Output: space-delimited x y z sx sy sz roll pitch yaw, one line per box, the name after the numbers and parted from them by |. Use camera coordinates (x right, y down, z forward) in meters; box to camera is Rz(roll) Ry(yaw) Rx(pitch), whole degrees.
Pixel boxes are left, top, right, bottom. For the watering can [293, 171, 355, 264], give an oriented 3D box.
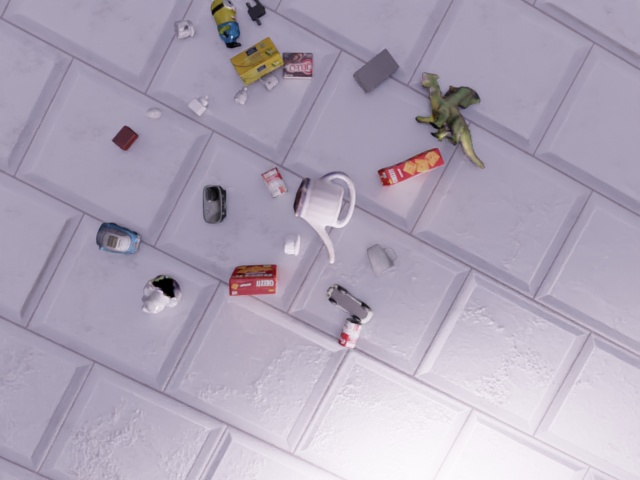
0.006 -0.098 1.945 0.224 0.104 0.346 15 94 -4 | watering can

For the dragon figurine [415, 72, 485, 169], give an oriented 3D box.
0.525 -0.478 1.956 0.409 0.122 0.244 38 84 -7 | dragon figurine

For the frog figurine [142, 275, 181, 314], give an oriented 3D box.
-0.603 0.213 1.948 0.137 0.126 0.156 21 130 -13 | frog figurine
